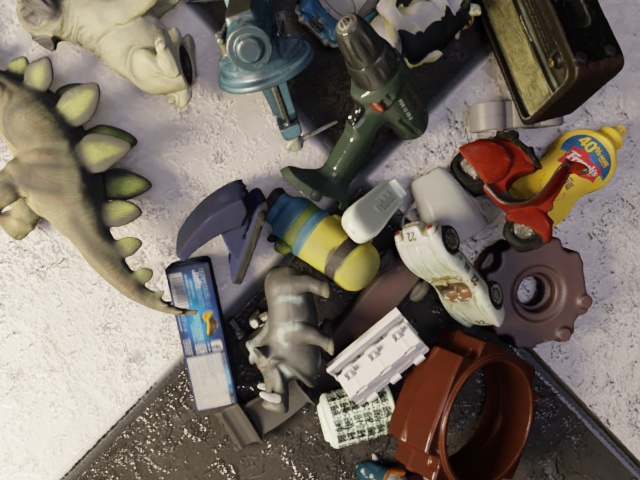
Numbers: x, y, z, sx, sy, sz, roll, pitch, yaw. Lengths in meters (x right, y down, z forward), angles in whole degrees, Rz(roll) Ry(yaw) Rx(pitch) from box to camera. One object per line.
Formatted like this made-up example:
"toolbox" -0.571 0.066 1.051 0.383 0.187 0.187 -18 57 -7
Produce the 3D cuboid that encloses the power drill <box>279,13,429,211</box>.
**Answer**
"power drill" 0.037 -0.147 0.682 0.086 0.232 0.207 38 102 33

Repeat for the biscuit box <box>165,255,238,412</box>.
"biscuit box" -0.160 0.125 0.734 0.059 0.063 0.202 -11 97 -7

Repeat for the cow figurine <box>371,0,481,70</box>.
"cow figurine" 0.157 -0.291 0.716 0.167 0.068 0.098 -28 81 -20

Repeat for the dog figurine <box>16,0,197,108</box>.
"dog figurine" -0.264 -0.241 0.671 0.191 0.121 0.172 -9 94 6

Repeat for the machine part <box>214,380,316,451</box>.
"machine part" -0.076 0.241 0.773 0.139 0.039 0.084 -27 94 -3

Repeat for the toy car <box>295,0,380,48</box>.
"toy car" 0.044 -0.336 0.696 0.109 0.103 0.161 44 87 -10

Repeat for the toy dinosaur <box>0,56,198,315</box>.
"toy dinosaur" -0.323 -0.084 0.657 0.199 0.105 0.471 -29 95 -6

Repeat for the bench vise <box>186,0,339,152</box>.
"bench vise" -0.069 -0.225 0.673 0.129 0.224 0.240 -23 129 -1

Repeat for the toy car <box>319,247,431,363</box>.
"toy car" 0.073 0.098 0.772 0.089 0.053 0.202 38 94 -7

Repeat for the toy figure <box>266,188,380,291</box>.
"toy figure" -0.004 0.001 0.720 0.180 0.089 0.082 36 117 4

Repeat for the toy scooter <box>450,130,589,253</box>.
"toy scooter" 0.273 -0.085 0.728 0.135 0.075 0.184 -42 63 19

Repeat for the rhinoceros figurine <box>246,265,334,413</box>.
"rhinoceros figurine" -0.040 0.128 0.701 0.112 0.073 0.190 3 90 -11

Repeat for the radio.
"radio" 0.285 -0.280 0.694 0.073 0.131 0.229 -17 81 -13

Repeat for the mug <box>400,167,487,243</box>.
"mug" 0.164 -0.043 0.764 0.110 0.081 0.107 -27 91 10

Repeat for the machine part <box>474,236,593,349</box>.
"machine part" 0.315 0.076 0.806 0.179 0.056 0.179 -1 95 -8

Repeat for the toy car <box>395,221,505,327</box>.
"toy car" 0.178 0.049 0.725 0.201 0.074 0.056 45 55 -25

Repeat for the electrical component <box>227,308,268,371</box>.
"electrical component" -0.075 0.142 0.758 0.078 0.045 0.102 -28 100 -6

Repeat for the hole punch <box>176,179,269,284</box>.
"hole punch" -0.125 -0.021 0.688 0.092 0.142 0.115 21 103 -16

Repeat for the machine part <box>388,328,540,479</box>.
"machine part" 0.208 0.241 0.751 0.201 0.087 0.201 29 81 -32

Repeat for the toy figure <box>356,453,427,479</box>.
"toy figure" 0.126 0.375 0.811 0.154 0.057 0.064 27 49 -10
